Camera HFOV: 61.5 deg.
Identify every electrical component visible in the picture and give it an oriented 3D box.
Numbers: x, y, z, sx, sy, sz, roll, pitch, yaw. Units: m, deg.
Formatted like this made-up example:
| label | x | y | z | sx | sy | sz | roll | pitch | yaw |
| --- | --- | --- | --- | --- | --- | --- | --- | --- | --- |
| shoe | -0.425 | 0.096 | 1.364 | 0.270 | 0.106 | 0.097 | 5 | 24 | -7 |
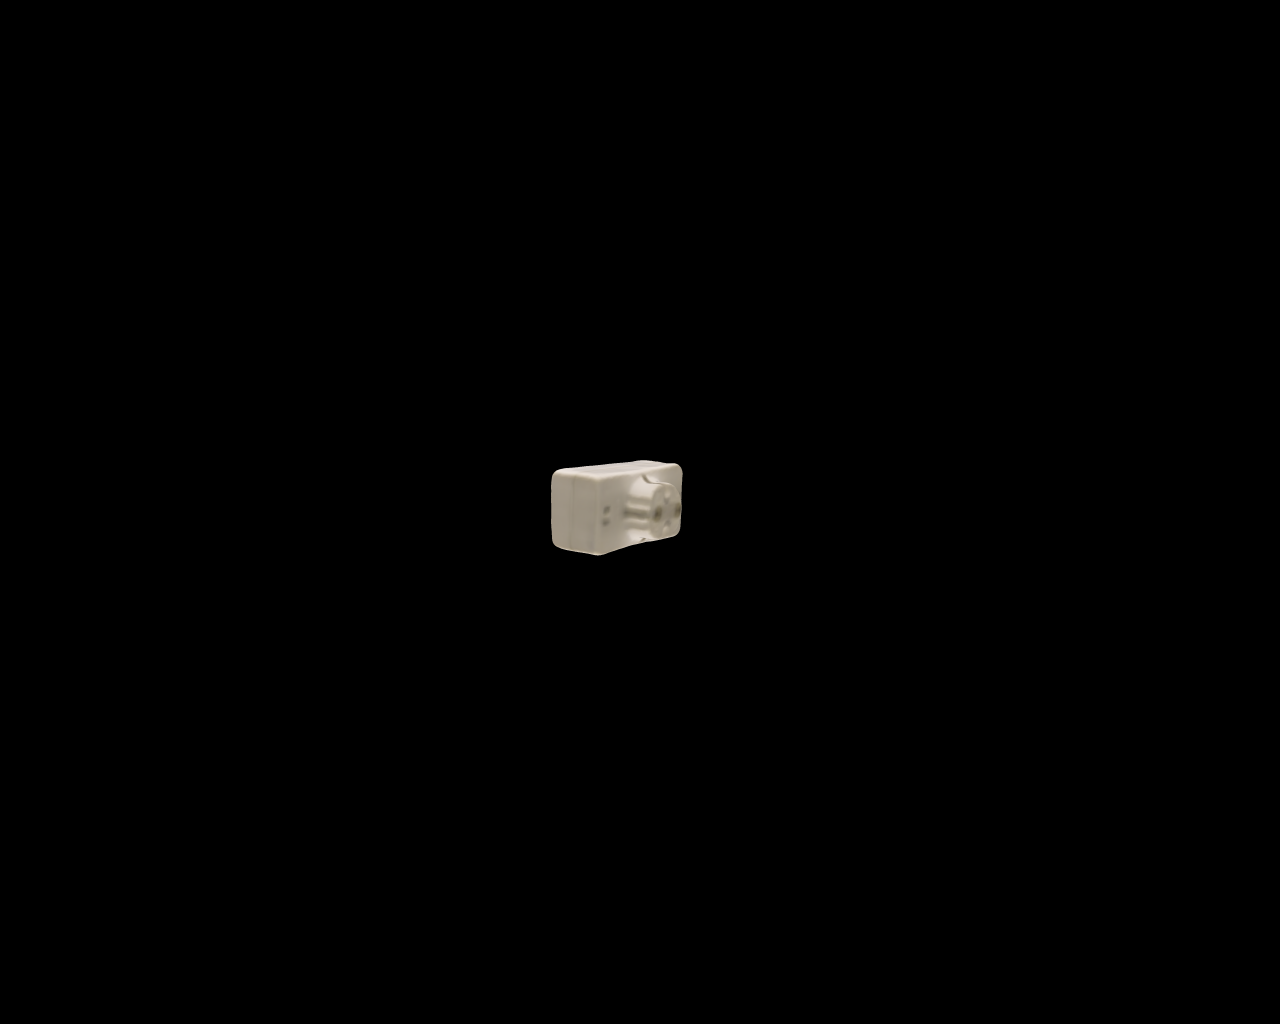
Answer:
| label | x | y | z | sx | sy | sz | roll | pitch | yaw |
| --- | --- | --- | --- | --- | --- | --- | --- | --- | --- |
| electrical component | 0.001 | -0.003 | 0.650 | 0.076 | 0.047 | 0.083 | 7 | 12 | 39 |
